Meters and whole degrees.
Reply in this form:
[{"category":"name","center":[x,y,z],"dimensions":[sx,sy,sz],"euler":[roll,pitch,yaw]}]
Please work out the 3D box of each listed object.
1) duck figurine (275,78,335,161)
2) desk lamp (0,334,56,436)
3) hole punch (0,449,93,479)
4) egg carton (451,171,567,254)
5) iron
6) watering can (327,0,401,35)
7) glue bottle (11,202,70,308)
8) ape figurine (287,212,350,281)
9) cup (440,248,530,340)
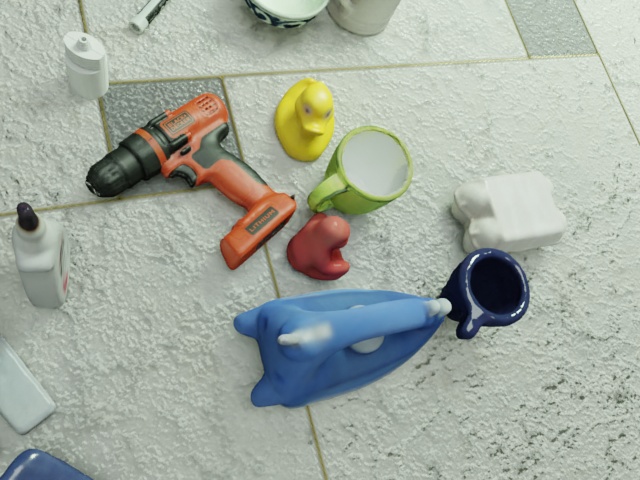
[{"category":"duck figurine","center":[-0.011,-0.160,0.700],"dimensions":[0.078,0.086,0.104],"euler":[7,69,-16]},{"category":"desk lamp","center":[-0.313,0.075,0.441],"dimensions":[0.118,0.213,0.203],"euler":[-40,87,-26]},{"category":"hole punch","center":[-0.233,0.238,0.477],"dimensions":[0.101,0.091,0.109],"euler":[33,64,-4]},{"category":"egg carton","center":[0.248,-0.034,0.751],"dimensions":[0.150,0.069,0.107],"euler":[-10,74,-22]},{"category":"iron","center":[0.050,0.091,0.598],"dimensions":[0.259,0.141,0.118],"euler":[-11,74,-22]},{"category":"watering can","center":[0.085,-0.377,0.752],"dimensions":[0.101,0.193,0.173],"euler":[20,66,-11]},{"category":"glue bottle","center":[-0.250,0.006,0.510],"dimensions":[0.037,0.173,0.078],"euler":[-1,71,-19]},{"category":"ape figurine","center":[0.006,0.002,0.643],"dimensions":[0.076,0.092,0.078],"euler":[2,70,-18]},{"category":"cup","center":[0.177,0.075,0.673],"dimensions":[0.092,0.094,0.118],"euler":[38,64,-2]}]
